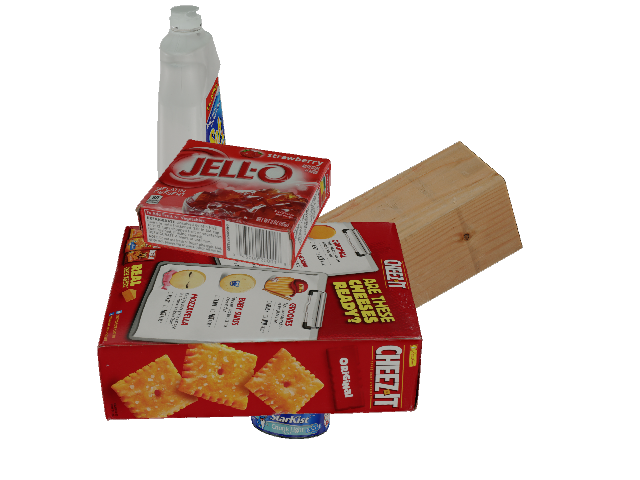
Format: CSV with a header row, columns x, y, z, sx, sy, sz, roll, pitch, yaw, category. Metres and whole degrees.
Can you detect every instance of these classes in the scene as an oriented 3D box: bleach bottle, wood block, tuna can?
x,y,z,sx,sy,sz,roll,pitch,yaw,category
-0.133,-0.109,1.085,0.068,0.251,0.102,5,27,13,bleach bottle
0.075,0.005,1.013,0.206,0.091,0.090,-28,37,-7,wood block
-0.032,0.181,1.142,0.086,0.034,0.086,5,12,-1,tuna can

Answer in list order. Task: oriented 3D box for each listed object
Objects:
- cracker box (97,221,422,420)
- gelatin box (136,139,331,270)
x,y,z,sx,sy,sz,roll,pitch,yaw,category
-0.043,0.055,0.776,0.213,0.072,0.164,-1,30,-3,cracker box
-0.046,-0.022,0.591,0.089,0.030,0.073,10,37,14,gelatin box
